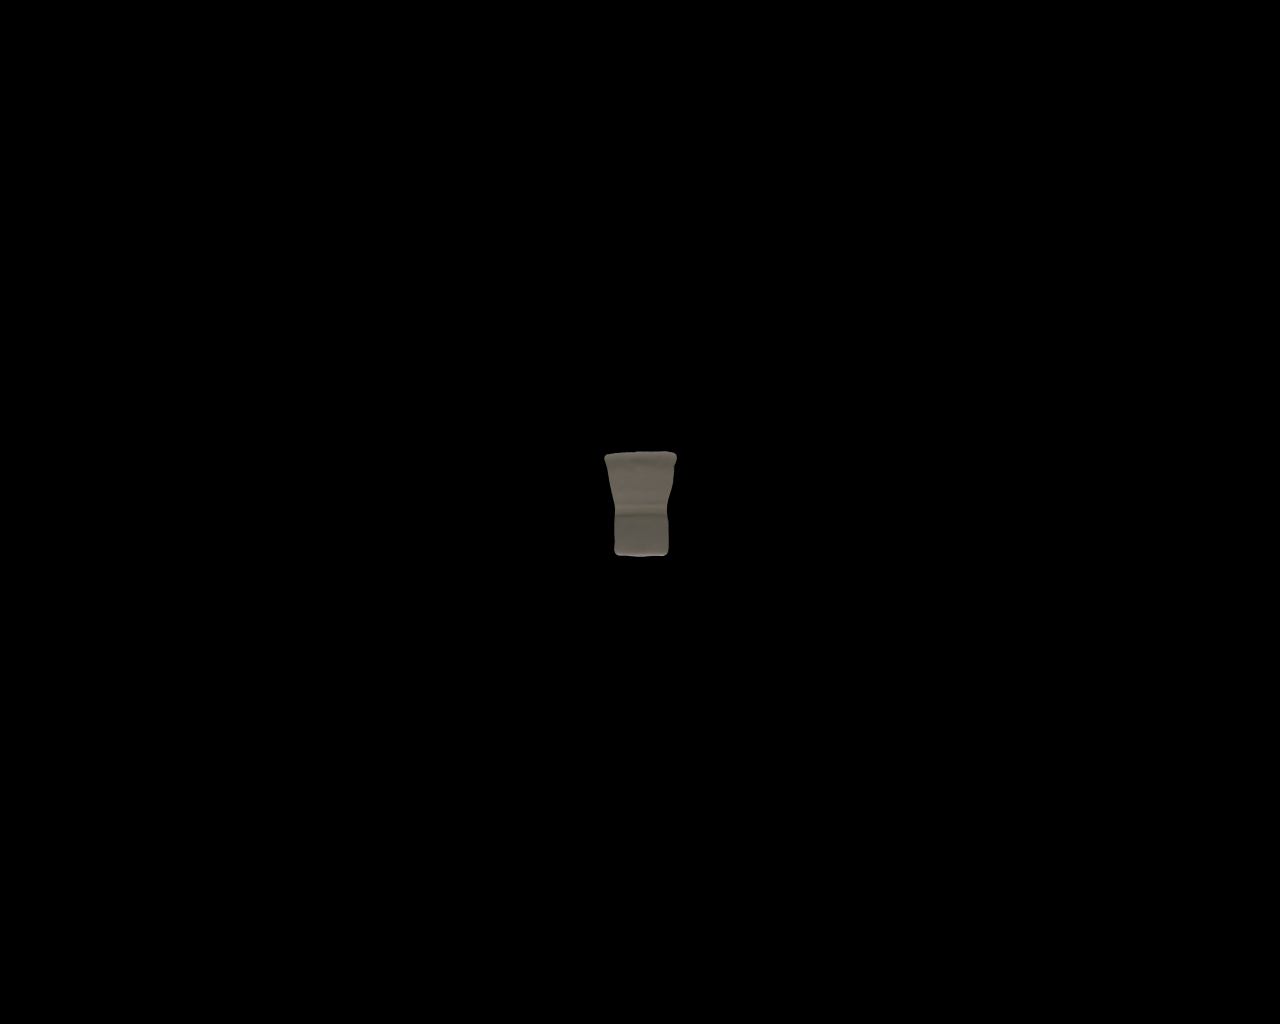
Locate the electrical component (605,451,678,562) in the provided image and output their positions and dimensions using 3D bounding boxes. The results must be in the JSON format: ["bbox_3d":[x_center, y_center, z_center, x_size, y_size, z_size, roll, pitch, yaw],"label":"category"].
[{"bbox_3d":[0.001,-0.003,0.650,0.044,0.065,0.044,0,-2,0],"label":"electrical component"}]
